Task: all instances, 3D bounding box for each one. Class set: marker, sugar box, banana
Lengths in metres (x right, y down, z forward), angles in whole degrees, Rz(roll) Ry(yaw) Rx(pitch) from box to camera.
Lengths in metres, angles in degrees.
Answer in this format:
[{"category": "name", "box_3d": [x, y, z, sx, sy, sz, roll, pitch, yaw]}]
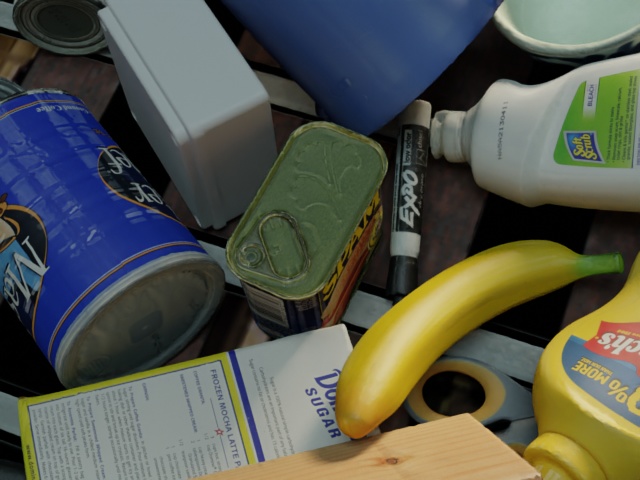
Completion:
[{"category": "marker", "box_3d": [0.051, -0.021, 0.615, 0.020, 0.020, 0.121, 4, 78, 7]}, {"category": "sugar box", "box_3d": [-0.059, 0.109, 0.546, 0.176, 0.048, 0.093, -10, 63, -14]}, {"category": "banana", "box_3d": [0.071, 0.041, 0.562, 0.197, 0.070, 0.037, -29, 104, -28]}]

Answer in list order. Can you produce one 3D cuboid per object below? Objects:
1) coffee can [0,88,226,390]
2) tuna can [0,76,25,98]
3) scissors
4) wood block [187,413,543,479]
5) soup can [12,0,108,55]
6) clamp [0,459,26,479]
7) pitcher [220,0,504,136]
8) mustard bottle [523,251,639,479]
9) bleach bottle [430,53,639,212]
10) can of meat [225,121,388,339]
[{"category": "coffee can", "box_3d": [-0.133, 0.000, 0.588, 0.102, 0.103, 0.140, -36, 66, -13]}, {"category": "tuna can", "box_3d": [-0.212, -0.058, 0.662, 0.086, 0.034, 0.086, -2, 64, 4]}, {"category": "scissors", "box_3d": [0.132, 0.084, 0.571, 0.201, 0.016, 0.096, -22, 63, -7]}, {"category": "wood block", "box_3d": [-0.009, 0.152, 0.472, 0.206, 0.091, 0.090, -11, 101, -12]}, {"category": "soup can", "box_3d": [-0.160, -0.181, 0.699, 0.068, 0.068, 0.102, 0, 65, 5]}, {"category": "clamp", "box_3d": [-0.210, 0.148, 0.556, 0.210, 0.036, 0.164, 39, 66, 18]}, {"category": "pitcher", "box_3d": [-0.012, -0.186, 0.587, 0.242, 0.145, 0.149, 43, 91, -12]}, {"category": "mustard bottle", "box_3d": [0.163, 0.071, 0.533, 0.096, 0.058, 0.191, 35, 61, 29]}, {"category": "bleach bottle", "box_3d": [0.185, -0.066, 0.591, 0.251, 0.068, 0.102, 3, 71, 25]}, {"category": "can of meat", "box_3d": [-0.004, 0.001, 0.586, 0.057, 0.084, 0.102, 23, 68, 15]}]
